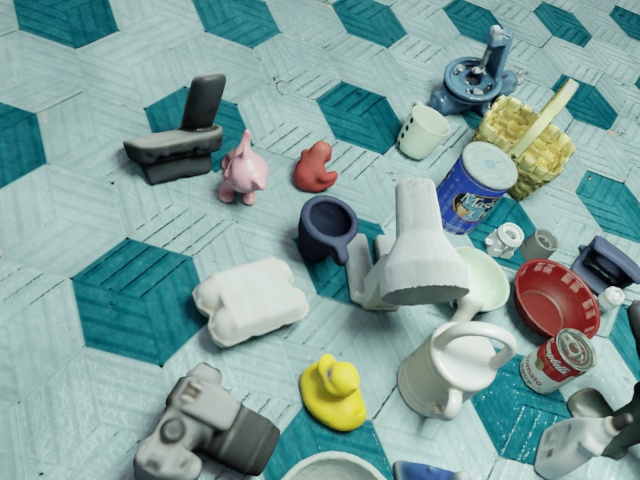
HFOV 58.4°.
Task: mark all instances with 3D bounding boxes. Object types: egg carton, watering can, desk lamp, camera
[{"bbox_3d":[-0.095,0.085,0.797,0.151,0.069,0.107,-18,64,-30],"label":"egg carton"},{"bbox_3d":[0.187,0.155,0.778,0.101,0.194,0.172,5,55,-18],"label":"watering can"},{"bbox_3d":[0.117,0.025,0.831,0.118,0.213,0.203,4,55,-19],"label":"desk lamp"},{"bbox_3d":[-0.122,0.229,0.664,0.137,0.100,0.143,28,51,-1],"label":"camera"}]

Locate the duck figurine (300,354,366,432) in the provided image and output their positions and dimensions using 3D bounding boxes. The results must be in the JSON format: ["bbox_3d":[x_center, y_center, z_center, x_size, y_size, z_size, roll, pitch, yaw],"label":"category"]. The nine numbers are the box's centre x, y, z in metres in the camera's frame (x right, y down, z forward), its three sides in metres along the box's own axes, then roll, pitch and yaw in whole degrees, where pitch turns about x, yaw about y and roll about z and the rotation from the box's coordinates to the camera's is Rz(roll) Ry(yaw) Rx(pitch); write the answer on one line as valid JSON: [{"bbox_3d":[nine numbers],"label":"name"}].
[{"bbox_3d":[0.026,0.196,0.755,0.078,0.086,0.104,-29,70,-34],"label":"duck figurine"}]

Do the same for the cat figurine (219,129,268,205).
[{"bbox_3d":[-0.117,-0.116,0.901,0.067,0.117,0.127,7,54,-16],"label":"cat figurine"}]

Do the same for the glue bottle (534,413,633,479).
[{"bbox_3d":[0.359,0.270,0.777,0.037,0.173,0.078,34,51,5],"label":"glue bottle"}]

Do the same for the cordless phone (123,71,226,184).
[{"bbox_3d":[-0.215,-0.182,0.867,0.148,0.185,0.094,-23,67,-32],"label":"cordless phone"}]

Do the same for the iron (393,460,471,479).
[{"bbox_3d":[0.204,0.350,0.679,0.258,0.141,0.119,46,53,14],"label":"iron"}]

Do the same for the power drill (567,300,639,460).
[{"bbox_3d":[0.463,0.226,0.825,0.076,0.208,0.229,-16,63,-29],"label":"power drill"}]

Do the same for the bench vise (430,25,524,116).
[{"bbox_3d":[0.347,-0.358,1.190,0.208,0.219,0.121,-29,70,-34],"label":"bench vise"}]

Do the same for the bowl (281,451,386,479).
[{"bbox_3d":[0.011,0.337,0.656,0.168,0.074,0.167,11,53,-14],"label":"bowl"}]

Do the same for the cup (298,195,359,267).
[{"bbox_3d":[0.008,0.003,0.880,0.092,0.095,0.117,-8,59,-26],"label":"cup"}]

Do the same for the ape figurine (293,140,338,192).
[{"bbox_3d":[-0.005,-0.131,0.972,0.076,0.092,0.077,-20,65,-31],"label":"ape figurine"}]

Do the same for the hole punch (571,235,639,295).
[{"bbox_3d":[0.539,0.041,1.063,0.108,0.091,0.101,41,52,10],"label":"hole punch"}]
